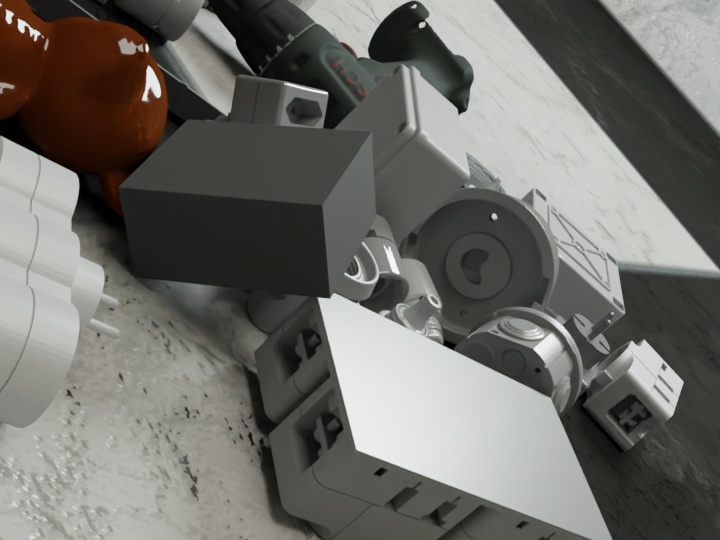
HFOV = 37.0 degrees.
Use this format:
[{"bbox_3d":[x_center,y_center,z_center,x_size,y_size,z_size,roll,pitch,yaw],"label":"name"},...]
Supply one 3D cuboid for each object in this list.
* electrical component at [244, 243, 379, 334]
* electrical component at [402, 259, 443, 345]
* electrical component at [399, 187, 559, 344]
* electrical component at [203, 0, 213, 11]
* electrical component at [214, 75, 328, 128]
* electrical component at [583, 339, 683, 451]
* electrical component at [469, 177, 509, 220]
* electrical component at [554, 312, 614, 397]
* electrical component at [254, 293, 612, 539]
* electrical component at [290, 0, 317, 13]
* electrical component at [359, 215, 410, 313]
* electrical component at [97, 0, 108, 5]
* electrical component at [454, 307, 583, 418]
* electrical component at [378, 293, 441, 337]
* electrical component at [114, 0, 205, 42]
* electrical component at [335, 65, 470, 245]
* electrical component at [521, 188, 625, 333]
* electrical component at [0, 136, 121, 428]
[{"bbox_3d":[-0.027,0.006,0.608,0.058,0.057,0.078,27,30,-35],"label":"electrical component"},{"bbox_3d":[0.034,0.028,0.689,0.040,0.040,0.078,22,34,-41],"label":"electrical component"},{"bbox_3d":[0.086,-0.004,0.747,0.108,0.108,0.060,49,19,9],"label":"electrical component"},{"bbox_3d":[-0.116,-0.247,0.863,0.095,0.054,0.059,16,38,-47],"label":"electrical component"},{"bbox_3d":[-0.069,-0.076,0.662,0.076,0.083,0.047,14,8,31],"label":"electrical component"},{"bbox_3d":[0.216,0.095,0.856,0.055,0.050,0.089,48,25,6],"label":"electrical component"},{"bbox_3d":[0.085,-0.040,0.830,0.047,0.076,0.083,27,30,-34],"label":"electrical component"},{"bbox_3d":[0.157,0.058,0.789,0.047,0.076,0.066,46,25,3],"label":"electrical component"},{"bbox_3d":[0.037,0.096,0.565,0.186,0.060,0.105,27,30,-34],"label":"electrical component"},{"bbox_3d":[-0.056,-0.260,0.950,0.047,0.077,0.065,44,25,-4],"label":"electrical component"},{"bbox_3d":[0.000,0.000,0.664,0.055,0.055,0.047,19,39,-44],"label":"electrical component"},{"bbox_3d":[-0.185,-0.217,0.724,0.064,0.042,0.081,32,28,-30],"label":"electrical component"},{"bbox_3d":[0.096,0.067,0.681,0.080,0.080,0.051,49,30,9],"label":"electrical component"},{"bbox_3d":[0.023,0.037,0.633,0.035,0.061,0.035,35,26,-21],"label":"electrical component"},{"bbox_3d":[-0.139,-0.195,0.750,0.047,0.055,0.055,27,30,-28],"label":"electrical component"},{"bbox_3d":[0.015,-0.069,0.728,0.056,0.109,0.108,38,26,-22],"label":"electrical component"},{"bbox_3d":[0.169,-0.002,0.927,0.109,0.056,0.108,40,25,-11],"label":"electrical component"},{"bbox_3d":[-0.132,0.007,0.449,0.074,0.052,0.138,28,30,-33],"label":"electrical component"}]
